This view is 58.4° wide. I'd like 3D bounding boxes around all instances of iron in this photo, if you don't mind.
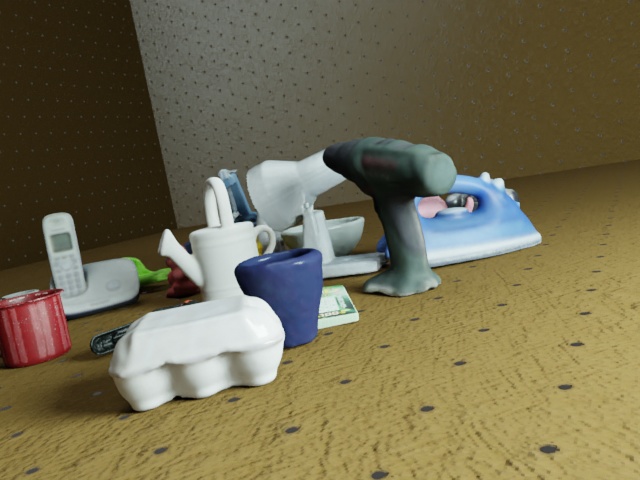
[{"bbox_3d":[0.214,-0.041,0.900,0.258,0.141,0.118,-11,6,-4],"label":"iron"}]

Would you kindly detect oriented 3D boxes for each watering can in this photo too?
[{"bbox_3d":[-0.156,0.001,0.881,0.173,0.194,0.100,-16,9,-43],"label":"watering can"}]

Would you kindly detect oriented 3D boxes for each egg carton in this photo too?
[{"bbox_3d":[-0.107,0.097,0.516,0.150,0.069,0.107,-11,6,-8],"label":"egg carton"}]

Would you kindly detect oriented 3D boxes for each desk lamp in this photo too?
[{"bbox_3d":[-0.006,-0.045,0.958,0.202,0.213,0.118,-8,7,18],"label":"desk lamp"}]

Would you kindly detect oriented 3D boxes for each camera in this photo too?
[{"bbox_3d":[0.304,-0.061,1.118,0.142,0.101,0.137,-6,8,32],"label":"camera"}]

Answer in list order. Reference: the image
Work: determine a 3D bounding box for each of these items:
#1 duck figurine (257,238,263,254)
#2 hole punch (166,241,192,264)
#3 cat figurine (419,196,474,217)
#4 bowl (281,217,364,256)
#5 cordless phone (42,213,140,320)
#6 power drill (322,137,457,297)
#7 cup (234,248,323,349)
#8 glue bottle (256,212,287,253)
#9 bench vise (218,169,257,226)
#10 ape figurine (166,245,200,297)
[{"bbox_3d":[-0.127,0.030,1.072,0.077,0.086,0.104,-10,6,5],"label":"duck figurine"},{"bbox_3d":[-0.295,0.032,1.298,0.101,0.091,0.109,-10,6,5],"label":"hole punch"},{"bbox_3d":[0.212,-0.039,0.989,0.128,0.118,0.067,-11,7,-10],"label":"cat figurine"},{"bbox_3d":[0.010,0.004,1.131,0.167,0.075,0.167,-10,6,1],"label":"bowl"},{"bbox_3d":[-0.404,0.037,1.007,0.148,0.185,0.094,-13,7,-23],"label":"cordless phone"},{"bbox_3d":[0.088,-0.037,0.758,0.076,0.208,0.228,-15,8,-34],"label":"power drill"},{"bbox_3d":[-0.041,0.062,0.606,0.092,0.095,0.117,-13,7,-20],"label":"cup"},{"bbox_3d":[-0.113,-0.036,1.243,0.037,0.173,0.078,-7,7,25],"label":"glue bottle"},{"bbox_3d":[-0.196,-0.056,1.343,0.121,0.220,0.207,-11,6,-5],"label":"bench vise"},{"bbox_3d":[-0.250,0.054,1.027,0.076,0.092,0.078,-11,6,-3],"label":"ape figurine"}]
